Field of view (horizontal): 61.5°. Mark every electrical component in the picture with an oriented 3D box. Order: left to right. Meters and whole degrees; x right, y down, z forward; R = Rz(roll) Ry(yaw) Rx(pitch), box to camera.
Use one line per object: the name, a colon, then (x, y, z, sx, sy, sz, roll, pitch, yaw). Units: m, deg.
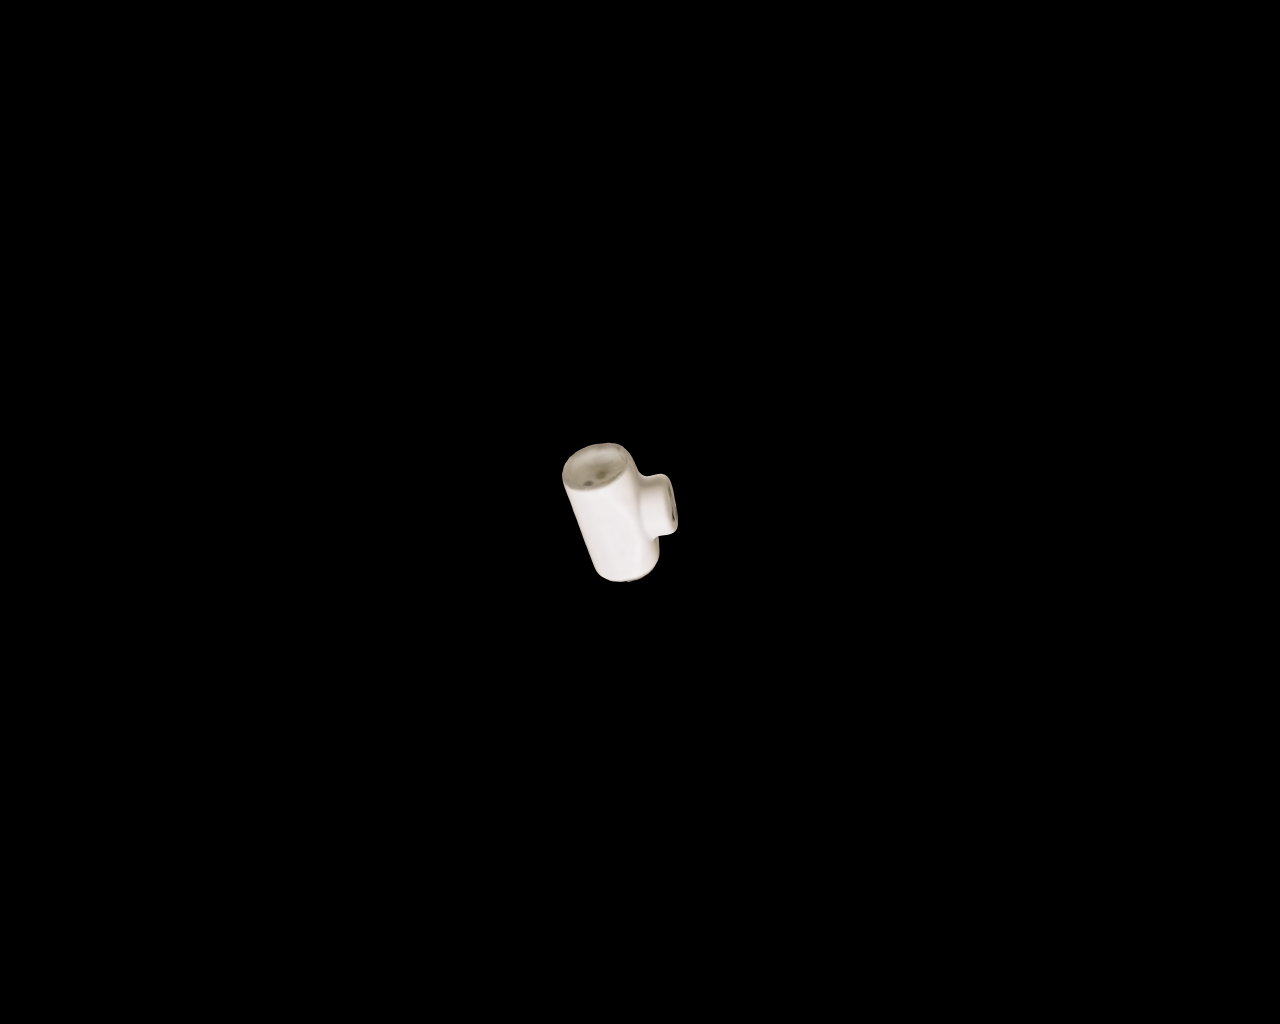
electrical component: (0.001, -0.003, 0.650, 0.079, 0.077, 0.044, -11, 39, 9)
